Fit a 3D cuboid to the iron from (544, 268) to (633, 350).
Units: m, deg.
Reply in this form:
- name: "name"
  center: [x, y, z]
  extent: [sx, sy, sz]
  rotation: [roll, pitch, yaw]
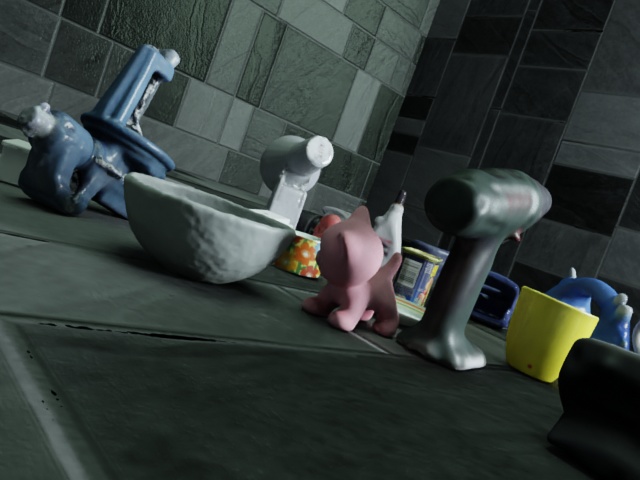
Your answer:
- name: "iron"
  center: [0.382, 0.120, 0.813]
  extent: [0.118, 0.141, 0.258]
  rotation: [20, 4, -3]

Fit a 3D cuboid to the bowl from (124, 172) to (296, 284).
- name: "bowl"
  center: [-0.112, -0.003, 0.548]
  extent: [0.167, 0.075, 0.167]
  rotation: [20, 4, -1]

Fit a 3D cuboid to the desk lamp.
- name: "desk lamp"
  center: [-0.050, -0.096, 1.084]
  extent: [0.118, 0.213, 0.202]
  rotation: [18, 5, -23]

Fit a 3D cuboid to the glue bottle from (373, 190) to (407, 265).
- name: "glue bottle"
  center: [0.122, -0.010, 1.048]
  extent: [0.078, 0.173, 0.037]
  rotation: [20, 4, 9]

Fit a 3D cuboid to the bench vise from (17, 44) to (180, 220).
- name: "bench vise"
  center: [-0.231, -0.132, 0.658]
  extent: [0.121, 0.220, 0.207]
  rotation: [20, 4, 4]

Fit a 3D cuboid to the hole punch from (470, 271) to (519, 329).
- name: "hole punch"
  center: [0.292, 0.099, 1.011]
  extent: [0.108, 0.091, 0.101]
  rotation: [22, 5, 25]

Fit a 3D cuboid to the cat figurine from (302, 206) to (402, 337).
- name: "cat figurine"
  center: [0.040, 0.027, 0.566]
  extent: [0.067, 0.118, 0.128]
  rotation: [24, 6, 43]

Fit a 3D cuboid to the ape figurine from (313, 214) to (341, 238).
- name: "ape figurine"
  center: [0.008, 0.003, 0.910]
  extent: [0.078, 0.092, 0.075]
  rotation: [16, 6, -45]

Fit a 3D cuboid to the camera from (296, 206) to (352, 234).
- name: "camera"
  center: [0.012, -0.020, 1.162]
  extent: [0.136, 0.101, 0.144]
  rotation: [22, 5, 26]

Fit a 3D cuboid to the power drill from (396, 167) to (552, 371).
- name: "power drill"
  center: [0.162, 0.022, 0.587]
  extent: [0.075, 0.208, 0.230]
  rotation: [23, 5, 35]

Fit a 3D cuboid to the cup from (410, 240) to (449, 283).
- name: "cup"
  center: [0.229, 0.060, 1.186]
  extent: [0.117, 0.095, 0.092]
  rotation: [23, 5, 38]

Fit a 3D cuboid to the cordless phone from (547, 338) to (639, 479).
- name: "cordless phone"
  center: [0.247, 0.081, 0.377]
  extent: [0.094, 0.185, 0.147]
  rotation: [16, 6, -41]

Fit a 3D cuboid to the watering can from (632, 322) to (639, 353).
- name: "watering can"
  center: [0.483, 0.134, 0.733]
  extent: [0.101, 0.194, 0.172]
  rotation: [16, 6, -41]
